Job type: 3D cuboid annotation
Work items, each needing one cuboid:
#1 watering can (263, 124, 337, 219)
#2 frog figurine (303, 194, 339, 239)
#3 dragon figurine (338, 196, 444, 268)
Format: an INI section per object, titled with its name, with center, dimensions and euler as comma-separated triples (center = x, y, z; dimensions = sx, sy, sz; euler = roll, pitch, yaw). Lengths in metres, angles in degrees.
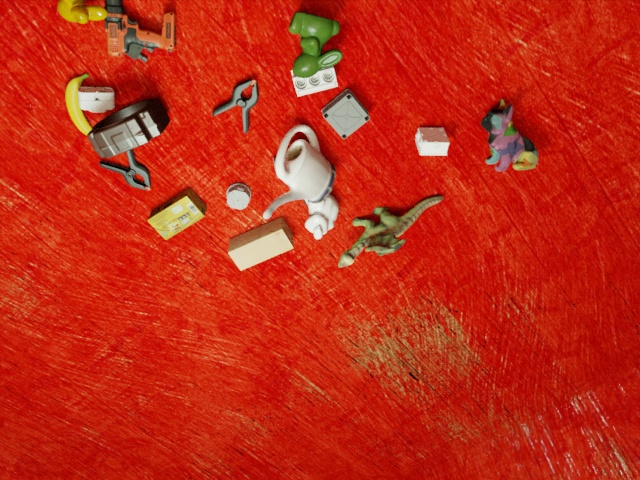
[watering can]
center = -0.061, -0.181, 1.566
dimensions = 0.103, 0.354, 0.221
euler = -6, 150, 42
[frog figurine]
center = 0.005, -0.085, 1.688
dimensions = 0.122, 0.163, 0.134
euler = -15, 122, 4
[dragon figurine]
center = 0.235, -0.020, 1.703
dimensions = 0.408, 0.248, 0.120
euler = -26, 116, 14
